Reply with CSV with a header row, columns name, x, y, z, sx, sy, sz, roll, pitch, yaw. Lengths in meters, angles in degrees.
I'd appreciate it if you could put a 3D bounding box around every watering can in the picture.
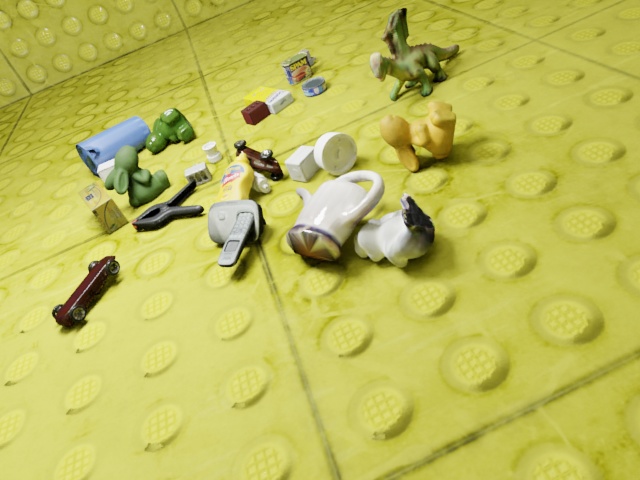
name,x,y,z,sx,sy,sz,roll,pitch,yaw
watering can,0.003,-0.057,1.138,0.346,0.103,0.228,-4,46,55

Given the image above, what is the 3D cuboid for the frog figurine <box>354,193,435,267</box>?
name,x,y,z,sx,sy,sz,roll,pitch,yaw
frog figurine,0.144,0.000,1.022,0.157,0.122,0.141,-46,35,32

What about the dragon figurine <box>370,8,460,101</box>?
name,x,y,z,sx,sy,sz,roll,pitch,yaw
dragon figurine,0.277,-0.566,1.523,0.122,0.238,0.417,11,50,44
